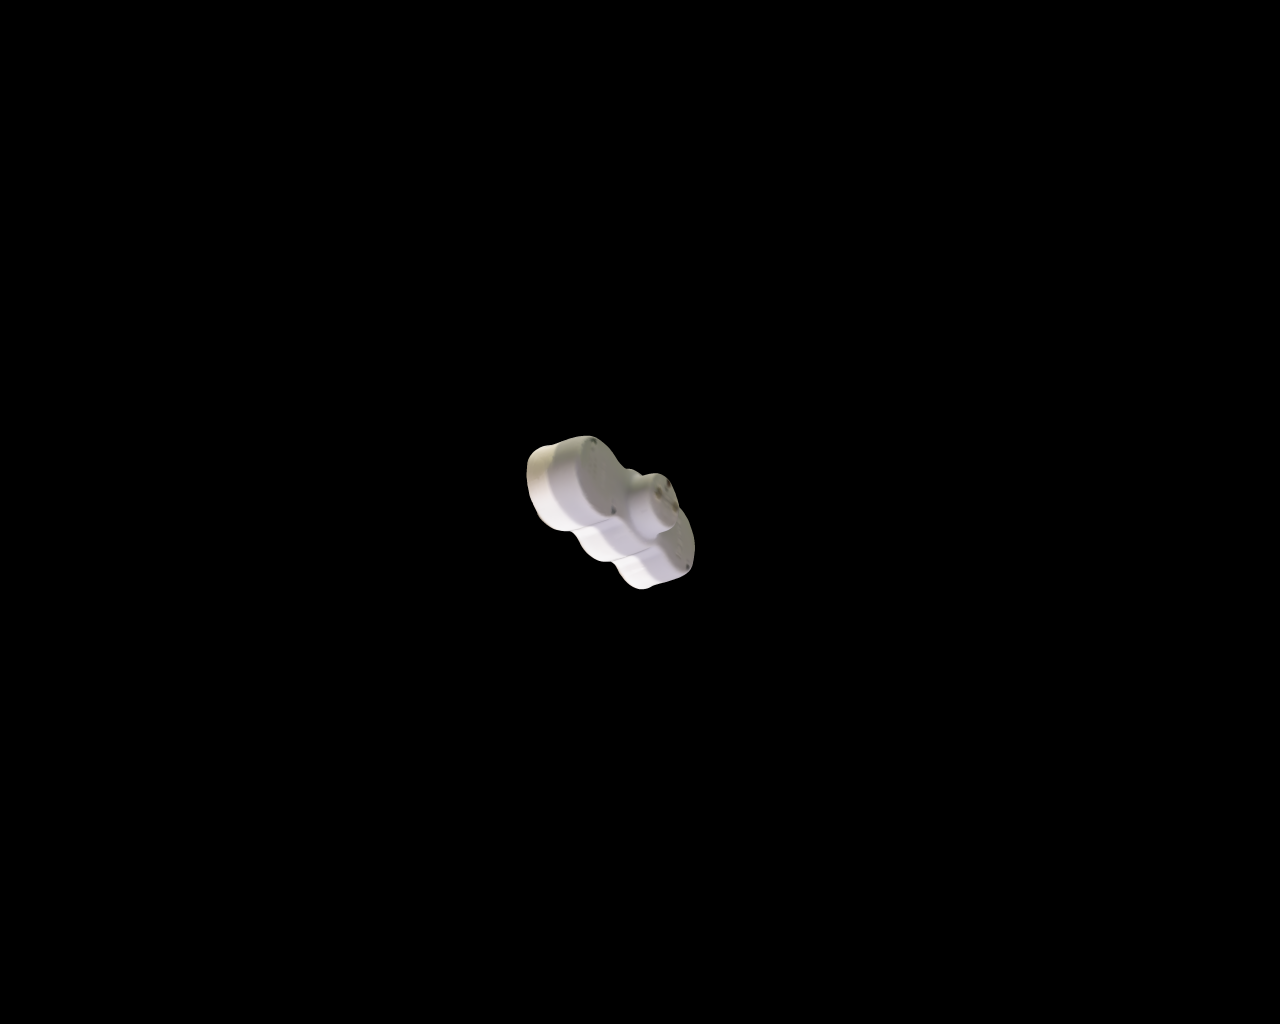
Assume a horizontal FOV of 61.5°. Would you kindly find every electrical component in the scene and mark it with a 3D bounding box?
[{"bbox_3d":[0.001,-0.003,0.650,0.073,0.052,0.138,-18,-35,27],"label":"electrical component"}]
